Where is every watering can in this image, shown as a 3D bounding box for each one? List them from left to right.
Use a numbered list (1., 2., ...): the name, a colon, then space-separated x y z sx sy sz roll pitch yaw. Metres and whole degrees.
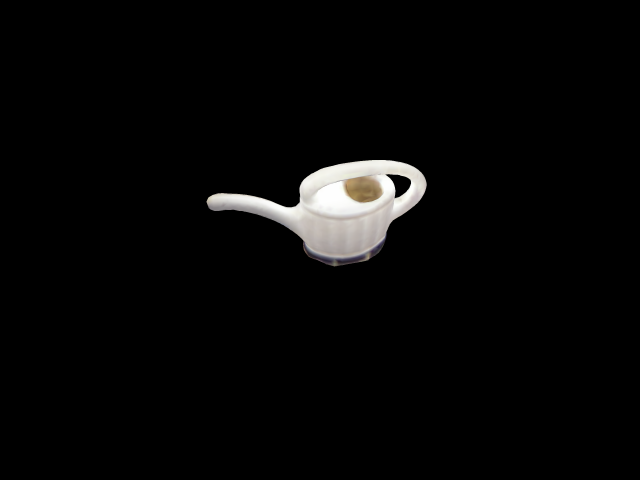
1. watering can: 0.003 -0.043 0.850 0.348 0.106 0.219 -10 -34 -7
